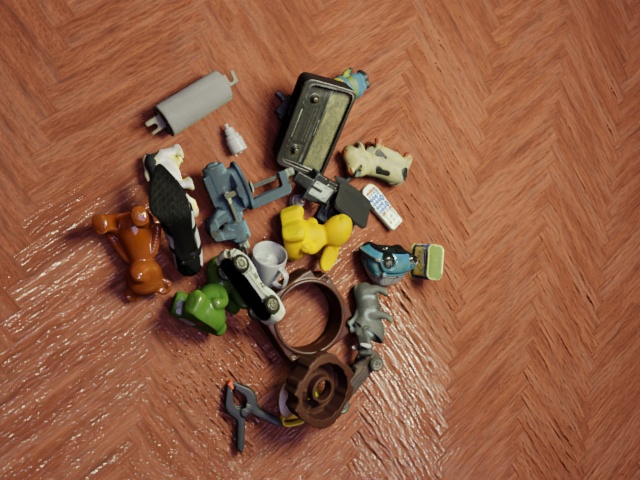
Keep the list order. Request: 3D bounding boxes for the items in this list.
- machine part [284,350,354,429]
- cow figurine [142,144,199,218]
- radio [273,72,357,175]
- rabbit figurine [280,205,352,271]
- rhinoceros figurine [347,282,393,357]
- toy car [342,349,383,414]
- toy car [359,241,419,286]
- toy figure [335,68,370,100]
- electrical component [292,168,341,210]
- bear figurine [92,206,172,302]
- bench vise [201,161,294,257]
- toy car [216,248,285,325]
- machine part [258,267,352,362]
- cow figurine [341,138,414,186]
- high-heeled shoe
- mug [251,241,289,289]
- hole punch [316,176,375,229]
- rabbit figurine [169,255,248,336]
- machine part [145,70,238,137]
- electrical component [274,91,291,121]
[{"bbox_3d":[-0.002,0.348,1.261,0.179,0.056,0.179,-3,96,-37],"label":"machine part"},{"bbox_3d":[-0.334,-0.121,1.206,0.098,0.068,0.167,-18,94,-17],"label":"cow figurine"},{"bbox_3d":[-0.019,-0.275,1.285,0.131,0.073,0.229,13,115,-21],"label":"radio"},{"bbox_3d":[-0.003,-0.004,1.303,0.173,0.122,0.162,-15,120,-2],"label":"rabbit figurine"},{"bbox_3d":[0.124,0.202,1.380,0.112,0.073,0.190,6,73,-23],"label":"rhinoceros figurine"},{"bbox_3d":[0.080,0.359,1.371,0.202,0.089,0.053,-46,108,-16],"label":"toy car"},{"bbox_3d":[0.174,0.068,1.415,0.161,0.109,0.102,4,111,-34],"label":"toy car"},{"bbox_3d":[0.048,-0.377,1.362,0.180,0.089,0.082,-29,93,-18],"label":"toy figure"},{"bbox_3d":[-0.018,-0.130,1.298,0.119,0.048,0.074,24,105,-26],"label":"electrical component"},{"bbox_3d":[-0.396,0.035,1.150,0.120,0.132,0.195,-9,88,0],"label":"bear figurine"},{"bbox_3d":[-0.162,-0.095,1.255,0.241,0.129,0.223,-25,100,-16],"label":"bench vise"},{"bbox_3d":[-0.157,0.104,1.199,0.201,0.073,0.056,54,39,-9],"label":"toy car"},{"bbox_3d":[-0.038,0.185,1.323,0.201,0.087,0.201,-35,101,-19],"label":"machine part"},{"bbox_3d":[0.142,-0.198,1.408,0.195,0.085,0.127,19,76,-23],"label":"cow figurine"},{"bbox_3d":[-0.310,-0.040,1.181,0.086,0.145,0.248,-11,91,-4],"label":"high-heeled shoe"},{"bbox_3d":[-0.117,0.073,1.269,0.110,0.107,0.081,39,48,18],"label":"mug"},{"bbox_3d":[0.062,-0.078,1.378,0.142,0.092,0.116,35,46,-17],"label":"hole punch"},{"bbox_3d":[-0.232,0.121,1.227,0.159,0.121,0.170,33,62,-24],"label":"rabbit figurine"},{"bbox_3d":[-0.287,-0.311,1.224,0.243,0.079,0.079,-38,104,-20],"label":"machine part"},{"bbox_3d":[-0.083,-0.325,1.341,0.094,0.021,0.063,43,74,-18],"label":"electrical component"}]
